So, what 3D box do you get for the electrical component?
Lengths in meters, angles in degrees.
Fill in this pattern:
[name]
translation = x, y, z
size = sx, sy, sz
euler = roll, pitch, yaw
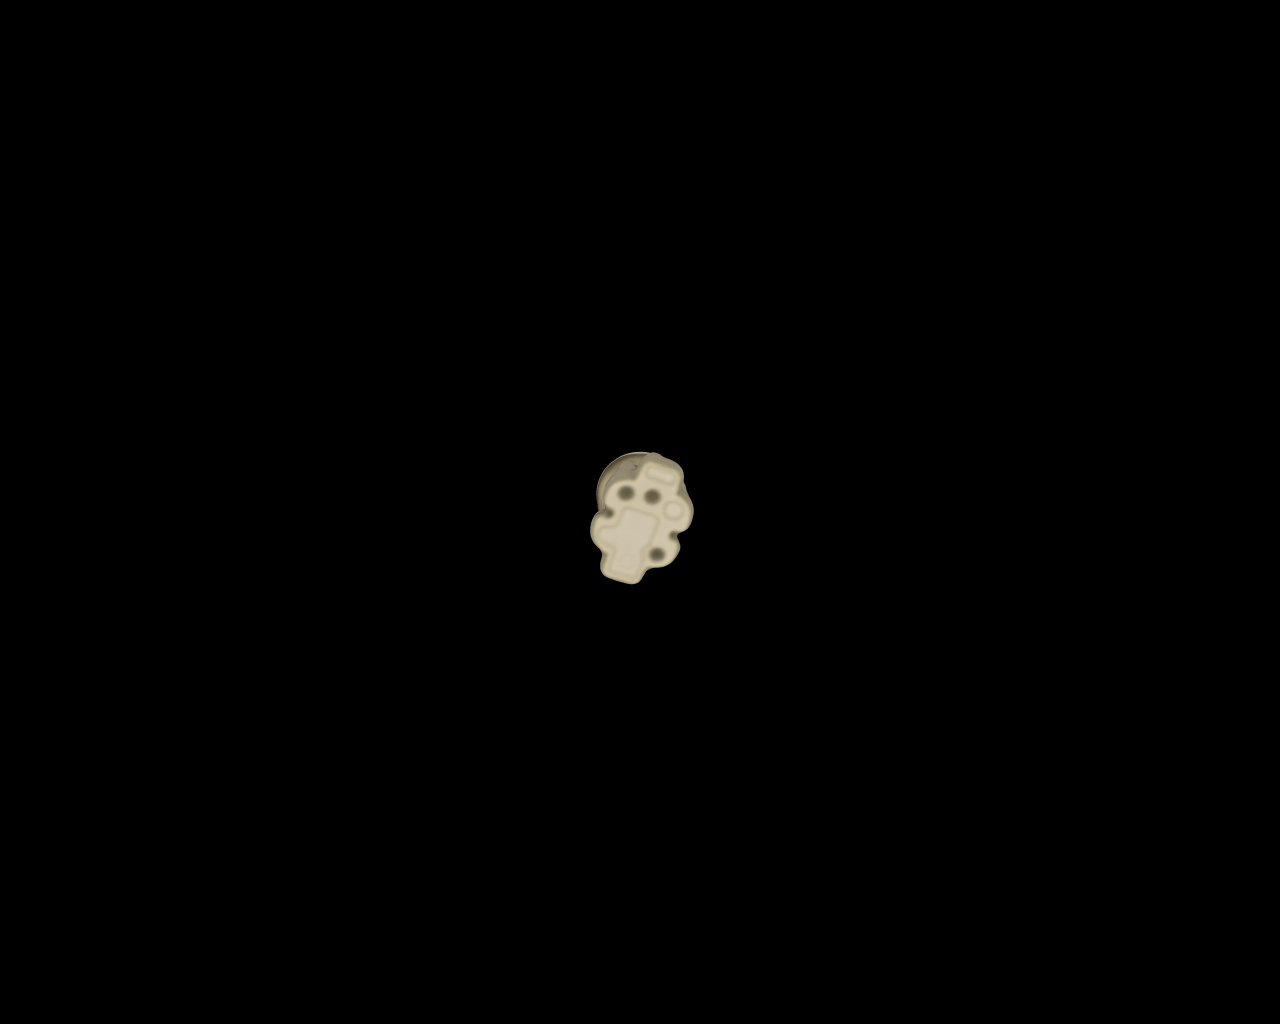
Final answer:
[electrical component]
translation = 0.001, -0.003, 0.650
size = 0.058, 0.078, 0.057
euler = 19, 20, -7
